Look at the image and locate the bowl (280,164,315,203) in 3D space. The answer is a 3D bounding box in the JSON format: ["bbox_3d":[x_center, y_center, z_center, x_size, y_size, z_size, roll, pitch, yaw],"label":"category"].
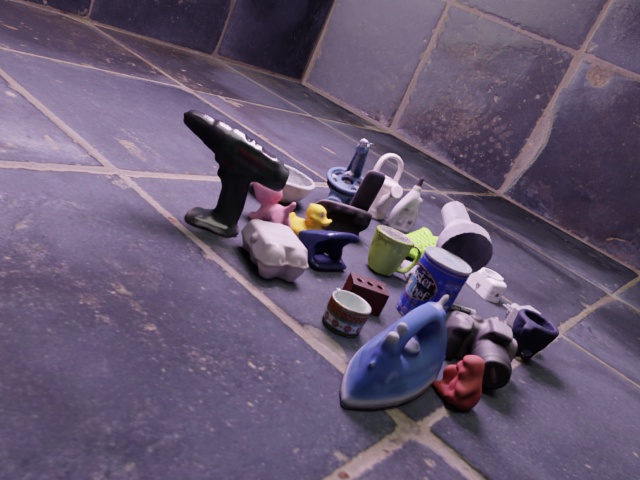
[{"bbox_3d":[-0.102,-0.142,1.482,0.167,0.075,0.167,22,20,-8],"label":"bowl"}]

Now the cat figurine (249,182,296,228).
[{"bbox_3d":[-0.104,-0.088,1.279,0.127,0.118,0.067,37,23,29],"label":"cat figurine"}]

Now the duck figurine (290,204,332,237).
[{"bbox_3d":[-0.023,-0.044,1.310,0.104,0.086,0.077,26,20,2],"label":"duck figurine"}]

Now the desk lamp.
[{"bbox_3d":[0.286,0.027,1.307,0.118,0.213,0.203,20,20,-15],"label":"desk lamp"}]

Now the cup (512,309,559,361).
[{"bbox_3d":[0.434,0.208,1.202,0.091,0.095,0.118,37,23,30],"label":"cup"}]

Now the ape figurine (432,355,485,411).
[{"bbox_3d":[0.233,0.225,0.925,0.076,0.092,0.078,29,20,10],"label":"ape figurine"}]

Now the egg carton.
[{"bbox_3d":[-0.090,0.017,1.101,0.107,0.069,0.150,11,24,-34],"label":"egg carton"}]

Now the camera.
[{"bbox_3d":[0.300,0.200,1.053,0.143,0.101,0.137,25,20,0],"label":"camera"}]

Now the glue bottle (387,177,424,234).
[{"bbox_3d":[0.263,-0.106,1.676,0.078,0.173,0.037,18,21,-19],"label":"glue bottle"}]

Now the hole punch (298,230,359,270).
[{"bbox_3d":[0.011,0.004,1.221,0.109,0.091,0.100,4,29,-46],"label":"hole punch"}]

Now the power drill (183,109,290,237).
[{"bbox_3d":[-0.187,-0.122,1.132,0.230,0.208,0.075,21,20,-12],"label":"power drill"}]

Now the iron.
[{"bbox_3d":[0.127,0.163,0.883,0.118,0.141,0.259,34,21,23],"label":"iron"}]

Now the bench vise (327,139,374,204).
[{"bbox_3d":[0.082,-0.194,1.615,0.121,0.219,0.207,21,20,-10],"label":"bench vise"}]

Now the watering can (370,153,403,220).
[{"bbox_3d":[0.189,-0.161,1.697,0.101,0.194,0.172,2,30,-47],"label":"watering can"}]

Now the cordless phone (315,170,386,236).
[{"bbox_3d":[0.072,-0.102,1.422,0.148,0.185,0.094,15,22,-26],"label":"cordless phone"}]
